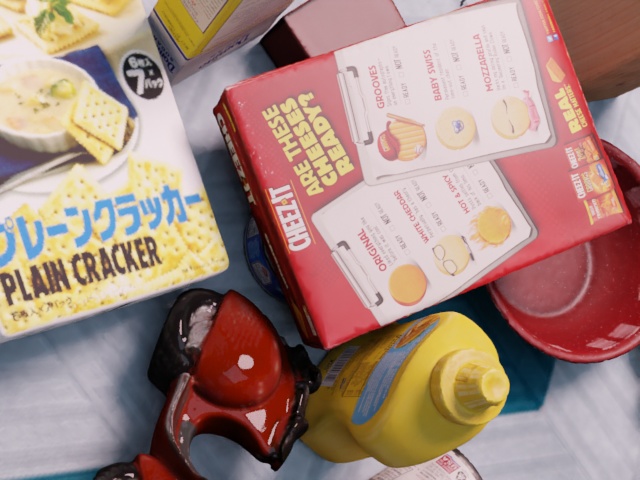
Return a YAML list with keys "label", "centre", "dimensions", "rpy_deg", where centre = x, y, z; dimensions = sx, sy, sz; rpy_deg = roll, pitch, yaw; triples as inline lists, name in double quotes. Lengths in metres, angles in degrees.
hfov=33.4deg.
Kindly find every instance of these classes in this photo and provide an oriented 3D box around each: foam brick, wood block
- label: "foam brick"
  centre: [0.009, -0.140, 0.721]
  dimensions: [0.078, 0.053, 0.051]
  rpy_deg: [-37, 96, -21]
- label: "wood block"
  centre: [0.222, -0.162, 0.722]
  dimensions: [0.090, 0.206, 0.091]
  rpy_deg: [-10, 85, -22]

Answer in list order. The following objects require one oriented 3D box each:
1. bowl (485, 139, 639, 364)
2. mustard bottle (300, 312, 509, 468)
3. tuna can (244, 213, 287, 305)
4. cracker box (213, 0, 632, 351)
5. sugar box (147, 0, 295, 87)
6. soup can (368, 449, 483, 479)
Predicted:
- label: "bowl"
  centre: [0.170, 0.008, 0.756]
  dimensions: [0.162, 0.055, 0.162]
  rpy_deg: [4, 80, -20]
- label: "mustard bottle"
  centre: [0.053, 0.087, 0.625]
  dimensions: [0.058, 0.192, 0.096]
  rpy_deg: [43, 69, -10]
- label: "tuna can"
  centre: [-0.005, 0.001, 0.702]
  dimensions: [0.086, 0.034, 0.086]
  rpy_deg: [4, 80, -23]
- label: "cracker box"
  centre: [0.062, -0.047, 0.662]
  dimensions: [0.213, 0.072, 0.164]
  rpy_deg: [-21, 90, -13]
- label: "sugar box"
  centre: [-0.048, -0.152, 0.634]
  dimensions: [0.093, 0.176, 0.048]
  rpy_deg: [-35, 97, -23]
- label: "soup can"
  centre: [0.051, 0.180, 0.677]
  dimensions: [0.102, 0.069, 0.068]
  rpy_deg: [-26, 91, -24]
